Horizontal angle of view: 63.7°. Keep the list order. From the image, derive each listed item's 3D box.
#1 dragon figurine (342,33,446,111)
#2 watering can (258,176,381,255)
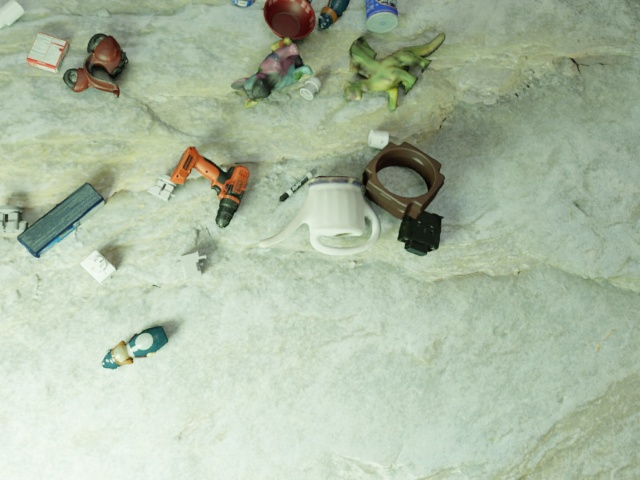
[{"bbox_3d":[0.207,-0.559,1.603,0.243,0.417,0.120,33,-23,2],"label":"dragon figurine"},{"bbox_3d":[0.004,-0.070,1.400,0.348,0.227,0.103,1,-15,-17],"label":"watering can"}]
